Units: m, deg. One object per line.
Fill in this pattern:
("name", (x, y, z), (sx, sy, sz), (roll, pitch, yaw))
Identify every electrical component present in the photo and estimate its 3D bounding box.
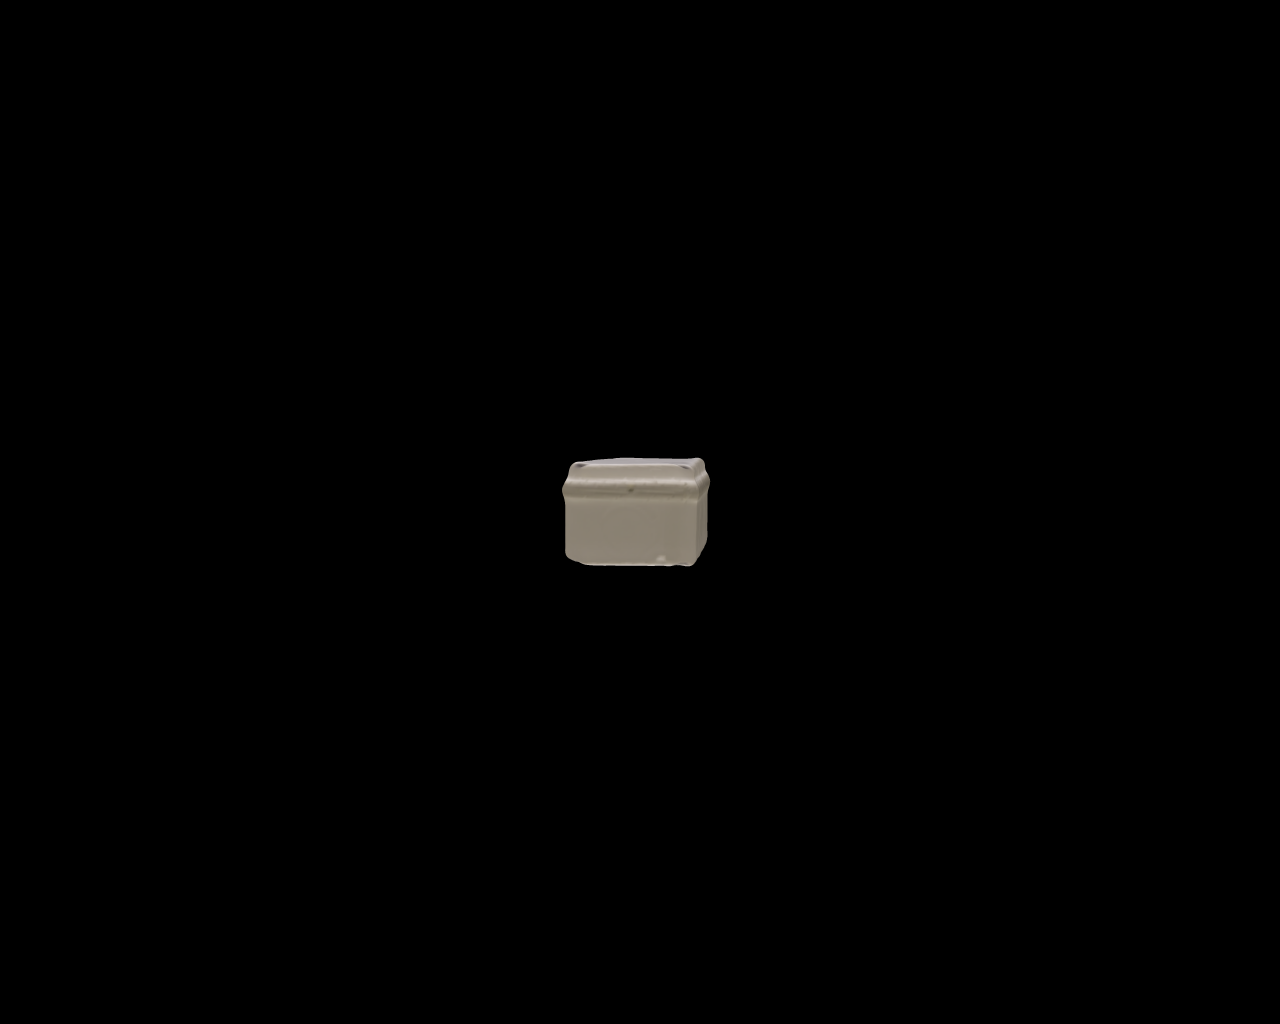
("electrical component", (0.001, -0.003, 0.650), (0.078, 0.057, 0.113), (1, 5, 7))
